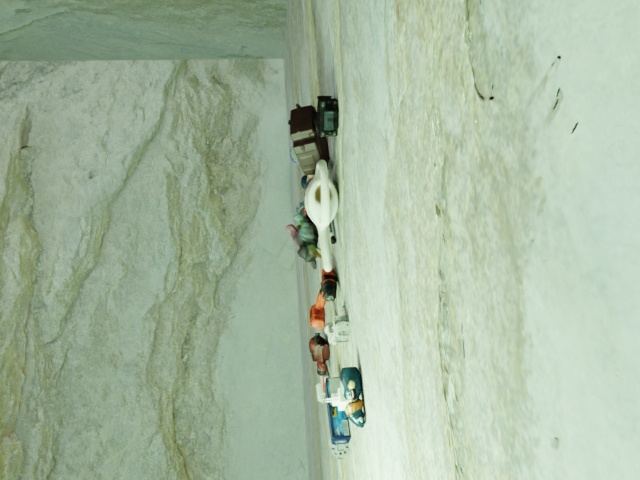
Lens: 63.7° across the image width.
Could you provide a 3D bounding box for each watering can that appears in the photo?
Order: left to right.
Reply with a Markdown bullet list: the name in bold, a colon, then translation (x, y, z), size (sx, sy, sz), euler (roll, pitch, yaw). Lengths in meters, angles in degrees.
- **watering can**: translation (0.005, -0.084, 1.661), size (0.104, 0.346, 0.225), euler (-2, 5, -6)

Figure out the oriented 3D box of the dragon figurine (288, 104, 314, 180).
- **dragon figurine**: translation (-0.055, -0.377, 2.146), size (0.122, 0.237, 0.420), euler (-8, 41, 0)
